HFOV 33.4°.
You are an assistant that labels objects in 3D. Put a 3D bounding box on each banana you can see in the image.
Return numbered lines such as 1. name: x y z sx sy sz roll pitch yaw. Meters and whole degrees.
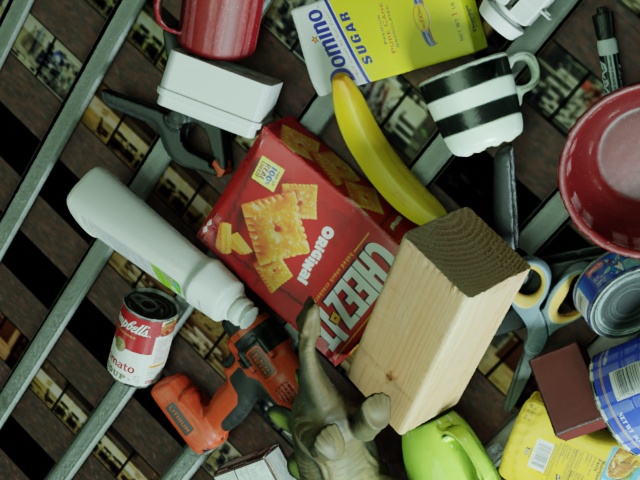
1. banana: 0.069 -0.079 1.057 0.198 0.037 0.070 49 146 -5

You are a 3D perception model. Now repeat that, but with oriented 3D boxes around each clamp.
1. clamp: 0.187 0.017 1.036 0.164 0.036 0.210 42 123 0
2. clamp: -0.150 -0.147 1.169 0.171 0.039 0.120 42 117 3

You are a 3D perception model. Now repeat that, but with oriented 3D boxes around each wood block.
1. wood block: 0.109 0.080 1.030 0.091 0.090 0.206 47 139 27

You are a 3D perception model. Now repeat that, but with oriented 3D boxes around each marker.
1. marker: 0.261 -0.148 0.955 0.020 0.020 0.121 -6 103 30

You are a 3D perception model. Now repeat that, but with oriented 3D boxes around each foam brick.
1. foam brick: 0.238 0.143 1.010 0.051 0.053 0.078 -24 66 18

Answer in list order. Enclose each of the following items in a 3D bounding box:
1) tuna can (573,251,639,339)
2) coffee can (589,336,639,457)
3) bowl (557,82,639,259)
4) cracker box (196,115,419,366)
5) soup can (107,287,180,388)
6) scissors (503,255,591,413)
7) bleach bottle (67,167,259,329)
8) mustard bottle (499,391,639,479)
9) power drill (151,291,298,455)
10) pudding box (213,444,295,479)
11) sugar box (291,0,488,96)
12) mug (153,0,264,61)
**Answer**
1. tuna can: 0.277 0.049 0.972 0.086 0.086 0.034 -64 30 28
2. coffee can: 0.330 0.123 0.957 0.141 0.102 0.103 -31 90 32
3. bowl: 0.289 -0.067 0.931 0.162 0.055 0.162 4 113 10
4. cracker box: -0.007 0.001 1.120 0.214 0.072 0.164 42 122 10
5. soup can: -0.211 0.117 1.272 0.068 0.068 0.102 28 118 18
6. scissors: 0.195 0.088 1.039 0.096 0.016 0.202 26 125 -7
7. bleach bottle: -0.166 0.019 1.176 0.251 0.102 0.068 36 77 23
8. mustard bottle: 0.279 0.230 1.046 0.192 0.058 0.096 24 109 20
9. power drill: -0.113 0.148 1.235 0.188 0.057 0.184 -42 82 33
10. pudding box: -0.064 0.310 1.273 0.090 0.039 0.113 -26 94 32
11. sugar box: 0.064 -0.204 1.029 0.176 0.048 0.093 -13 100 30
12. mug: -0.111 -0.233 1.079 0.093 0.117 0.081 -125 40 -50
